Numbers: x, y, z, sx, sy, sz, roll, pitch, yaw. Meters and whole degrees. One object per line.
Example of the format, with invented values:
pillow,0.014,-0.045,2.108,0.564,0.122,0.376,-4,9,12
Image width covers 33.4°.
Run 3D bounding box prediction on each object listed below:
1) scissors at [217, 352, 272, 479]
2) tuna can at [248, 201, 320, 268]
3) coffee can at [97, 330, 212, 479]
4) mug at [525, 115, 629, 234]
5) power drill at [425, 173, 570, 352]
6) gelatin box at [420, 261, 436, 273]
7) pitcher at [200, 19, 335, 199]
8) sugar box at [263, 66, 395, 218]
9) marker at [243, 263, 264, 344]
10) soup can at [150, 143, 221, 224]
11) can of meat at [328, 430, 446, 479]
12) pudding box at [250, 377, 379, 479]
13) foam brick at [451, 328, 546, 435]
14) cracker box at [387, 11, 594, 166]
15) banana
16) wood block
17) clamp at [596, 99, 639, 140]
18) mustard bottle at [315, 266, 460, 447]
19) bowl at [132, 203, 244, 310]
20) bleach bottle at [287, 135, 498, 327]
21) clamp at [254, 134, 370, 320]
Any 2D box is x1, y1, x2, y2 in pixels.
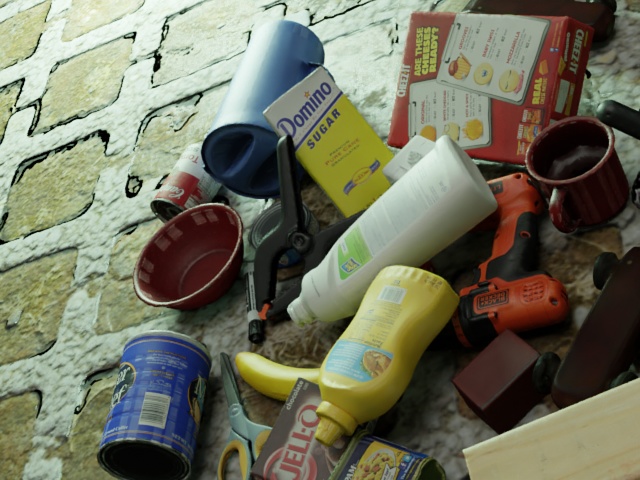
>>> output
scissors,-0.073,0.191,1.160,0.096,0.016,0.201,-18,44,19
tuna can,-0.043,-0.008,1.310,0.086,0.033,0.086,-20,44,20
coffee can,-0.180,0.185,1.174,0.103,0.102,0.140,-15,46,24
mug,0.266,-0.059,1.100,0.093,0.081,0.117,2,54,37
power drill,0.167,0.028,1.112,0.185,0.057,0.187,-15,47,27
gelatin box,0.073,0.047,1.179,0.089,0.030,0.073,7,56,41
pitcher,-0.057,-0.184,1.416,0.149,0.145,0.242,14,50,0
sugar box,0.020,-0.110,1.271,0.093,0.176,0.048,-39,-4,-2
marker,-0.079,0.076,1.269,0.020,0.020,0.121,-24,42,15
soup can,-0.174,-0.071,1.437,0.069,0.068,0.102,5,55,38
can of meat,0.057,0.237,0.992,0.084,0.057,0.102,12,60,40
pudding box,-0.004,0.204,1.059,0.090,0.039,0.113,18,65,23
foam brick,0.174,0.135,1.008,0.078,0.053,0.051,-42,41,-7
cracker box,0.191,-0.172,1.219,0.214,0.071,0.164,13,94,42
banana,-0.015,0.146,1.147,0.198,0.037,0.069,-8,38,30
wood block,0.237,0.191,0.882,0.206,0.090,0.090,-26,41,14
clamp,0.368,-0.097,1.067,0.172,0.039,0.120,35,32,21
mustard bottle,0.052,0.116,1.033,0.096,0.058,0.191,11,59,48
bowl,-0.153,0.032,1.334,0.162,0.055,0.162,-20,43,20
bleach bottle,0.065,0.004,1.138,0.251,0.068,0.102,-39,36,16
clamp,-0.008,0.002,1.226,0.165,0.036,0.210,22,95,19
